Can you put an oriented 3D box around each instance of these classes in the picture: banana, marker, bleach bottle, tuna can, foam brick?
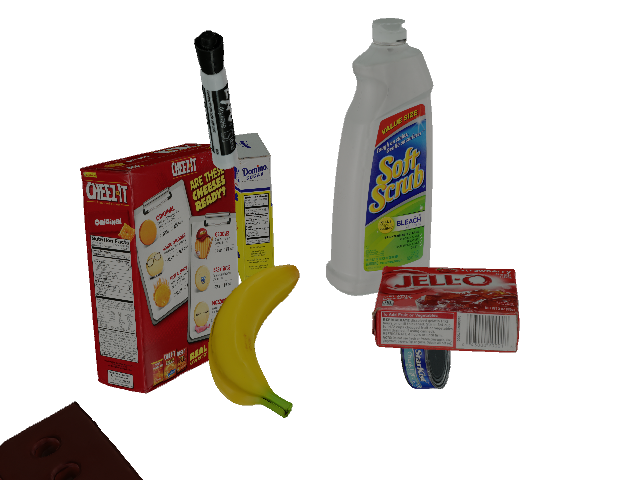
[{"bbox_3d":[-0.055,0.076,0.875,0.069,0.037,0.197,18,32,-10],"label":"banana"},{"bbox_3d":[-0.071,-0.095,0.733,0.020,0.020,0.121,0,-38,2],"label":"marker"},{"bbox_3d":[0.056,-0.079,0.998,0.102,0.251,0.068,-10,24,-23],"label":"bleach bottle"},{"bbox_3d":[0.123,0.131,1.247,0.034,0.086,0.086,-5,-2,24],"label":"tuna can"},{"bbox_3d":[-0.118,0.129,0.519,0.052,0.051,0.078,-29,42,-26],"label":"foam brick"}]

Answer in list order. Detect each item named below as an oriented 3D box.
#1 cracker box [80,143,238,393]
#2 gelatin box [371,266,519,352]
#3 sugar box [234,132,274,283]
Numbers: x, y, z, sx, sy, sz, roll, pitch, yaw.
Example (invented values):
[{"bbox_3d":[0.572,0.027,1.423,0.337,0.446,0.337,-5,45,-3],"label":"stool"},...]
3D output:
[{"bbox_3d":[-0.153,0.021,1.050,0.072,0.214,0.163,5,15,29],"label":"cracker box"},{"bbox_3d":[0.080,0.042,0.679,0.089,0.030,0.073,2,20,8],"label":"gelatin box"},{"bbox_3d":[-0.087,-0.036,1.328,0.048,0.176,0.093,-9,24,-11],"label":"sugar box"}]
